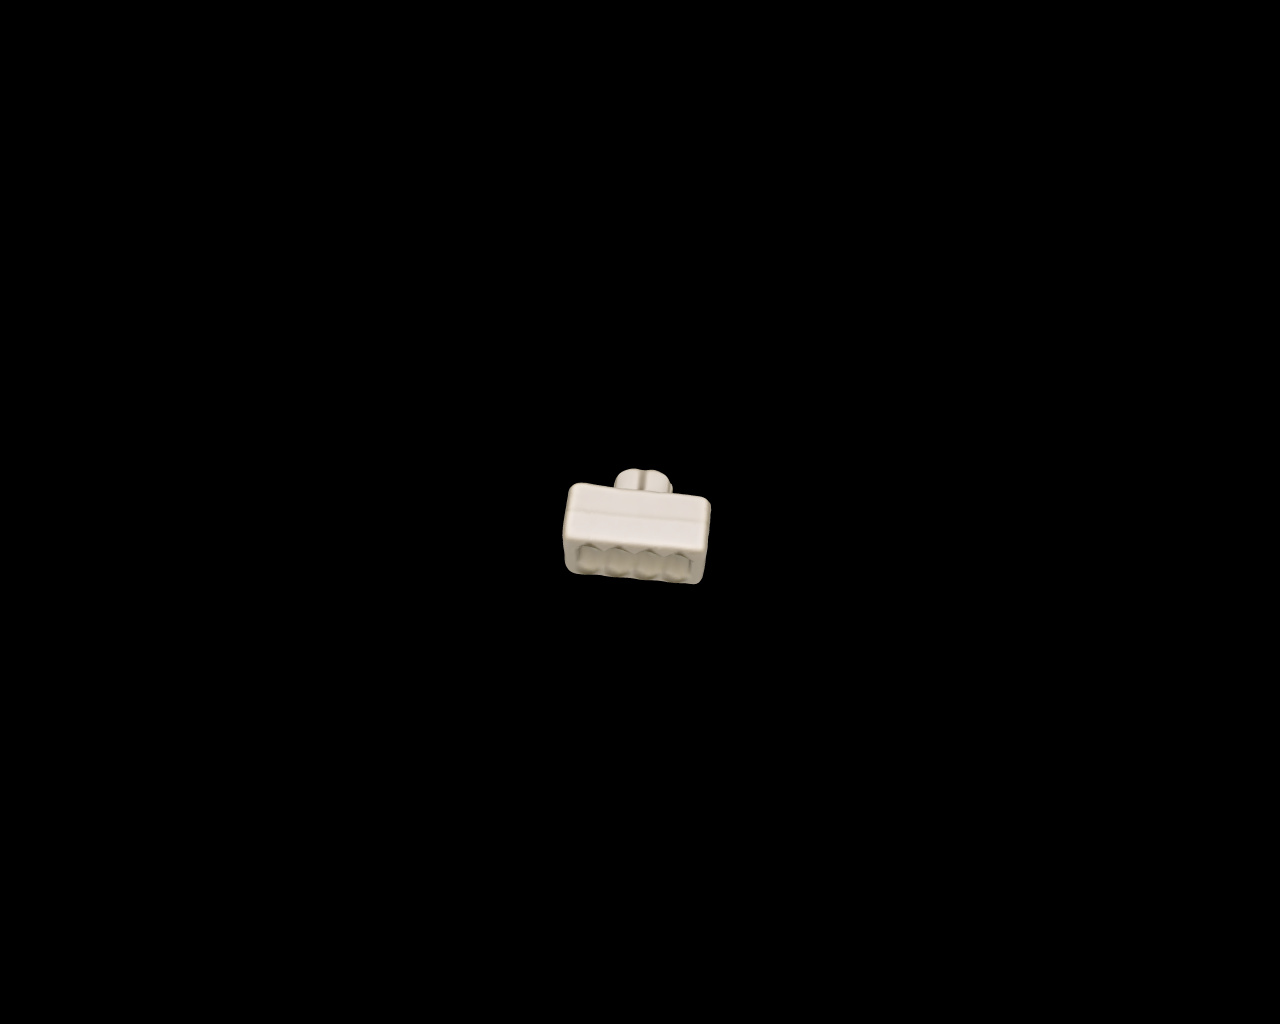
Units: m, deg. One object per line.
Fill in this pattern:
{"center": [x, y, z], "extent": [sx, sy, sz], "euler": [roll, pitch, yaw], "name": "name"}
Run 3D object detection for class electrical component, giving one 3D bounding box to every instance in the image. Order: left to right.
{"center": [0.001, -0.003, 0.650], "extent": [0.083, 0.076, 0.047], "euler": [6, -27, 3], "name": "electrical component"}
